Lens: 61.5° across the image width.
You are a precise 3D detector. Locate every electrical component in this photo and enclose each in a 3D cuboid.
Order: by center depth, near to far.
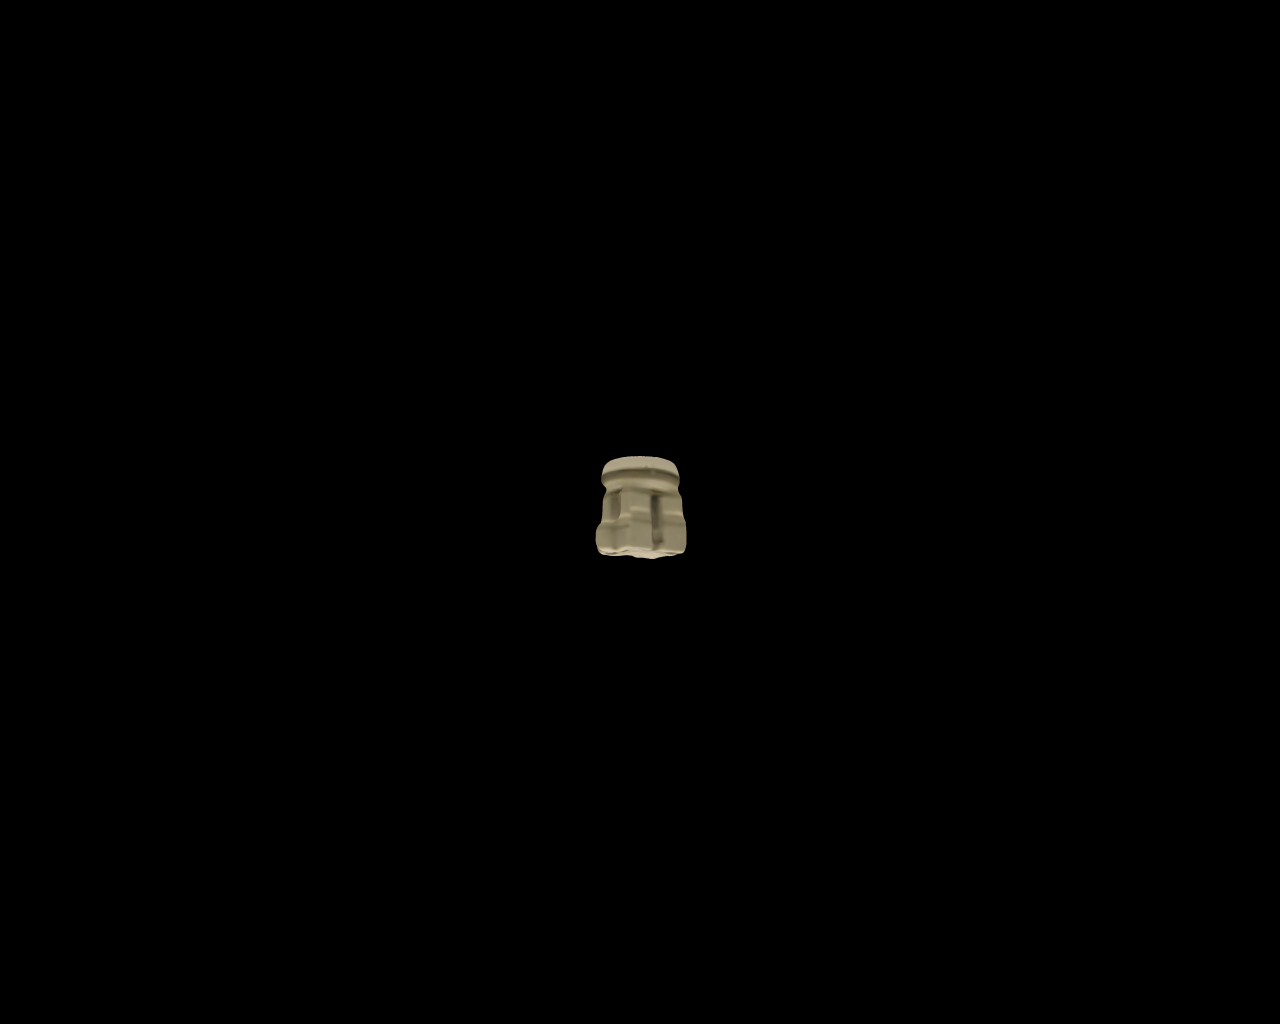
[{"bbox_3d":[0.001,-0.003,0.650,0.066,0.055,0.048,8,-14,-35],"label":"electrical component"}]
